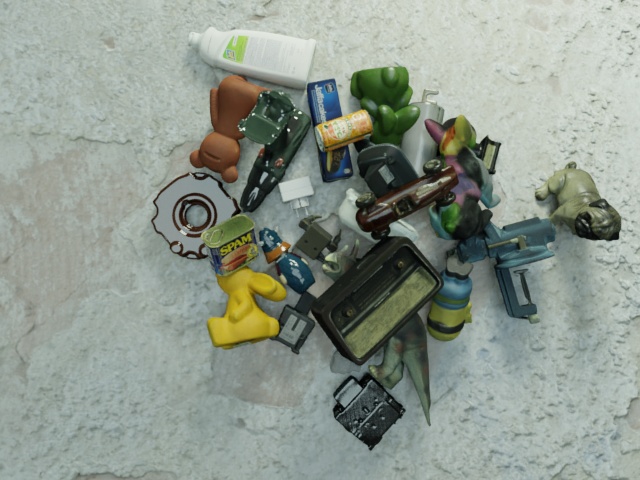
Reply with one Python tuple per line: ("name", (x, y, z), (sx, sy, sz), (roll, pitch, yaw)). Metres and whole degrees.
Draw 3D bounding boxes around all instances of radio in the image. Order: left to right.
("radio", (0.103, 0.103, 0.983), (0.229, 0.073, 0.131), (-41, 103, -16))

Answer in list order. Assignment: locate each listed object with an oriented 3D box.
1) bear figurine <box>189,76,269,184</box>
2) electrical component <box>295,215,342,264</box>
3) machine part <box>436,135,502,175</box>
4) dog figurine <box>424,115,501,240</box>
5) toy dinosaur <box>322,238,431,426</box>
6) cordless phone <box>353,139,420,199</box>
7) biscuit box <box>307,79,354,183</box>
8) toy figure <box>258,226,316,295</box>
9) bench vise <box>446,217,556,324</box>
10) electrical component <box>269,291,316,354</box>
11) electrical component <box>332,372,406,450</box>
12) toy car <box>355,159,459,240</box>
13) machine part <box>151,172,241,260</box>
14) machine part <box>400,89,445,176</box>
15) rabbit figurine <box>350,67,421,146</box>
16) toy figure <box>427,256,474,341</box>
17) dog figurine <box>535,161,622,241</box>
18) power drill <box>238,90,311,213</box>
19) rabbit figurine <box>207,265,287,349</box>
("bear figurine", (-0.171, -0.221, 1.073), (0.120, 0.132, 0.195), (23, 108, 10))
("electrical component", (-0.004, -0.004, 1.113), (0.102, 0.045, 0.078), (33, 116, -1))
("machine part", (0.312, -0.187, 1.136), (0.139, 0.039, 0.084), (11, 97, -6))
("dog figurine", (0.262, -0.132, 1.047), (0.191, 0.109, 0.219), (-49, 125, -35))
("toy dinosaur", (0.139, 0.173, 1.090), (0.192, 0.131, 0.404), (-45, 99, -2))
("cordless phone", (0.122, -0.134, 1.069), (0.089, 0.184, 0.146), (-38, 118, 3))
("biscuit box", (0.019, -0.223, 1.103), (0.063, 0.059, 0.202), (-11, 91, -4))
("toy figure", (-0.074, 0.041, 1.099), (0.154, 0.064, 0.058), (50, 125, 2))
("bench vise", (0.384, 0.059, 1.103), (0.224, 0.129, 0.240), (-15, 87, -1))
("electrical component", (-0.046, 0.165, 1.106), (0.075, 0.048, 0.119), (33, 89, -4))
("electrical component", (0.092, 0.345, 1.111), (0.134, 0.058, 0.115), (42, 85, -4))
("toy car", (0.160, -0.072, 0.976), (0.202, 0.053, 0.089), (-25, 115, 3))
("machine part", (-0.251, -0.050, 1.087), (0.179, 0.056, 0.179), (0, 89, -4))
("machine part", (0.204, -0.192, 1.108), (0.079, 0.079, 0.243), (10, 90, -4))
("rabbit figurine", (0.142, -0.258, 1.080), (0.121, 0.159, 0.170), (-8, 106, -14))
("toy figure", (0.258, 0.123, 1.079), (0.089, 0.082, 0.179), (-25, 135, -29))
("dog figurine", (0.534, -0.082, 1.075), (0.121, 0.190, 0.172), (-7, 89, -4))
("power drill", (-0.095, -0.173, 1.024), (0.086, 0.207, 0.232), (29, 77, 15))
("rabbit figurine", (-0.153, 0.118, 1.065), (0.162, 0.121, 0.173), (-20, 69, 9))
